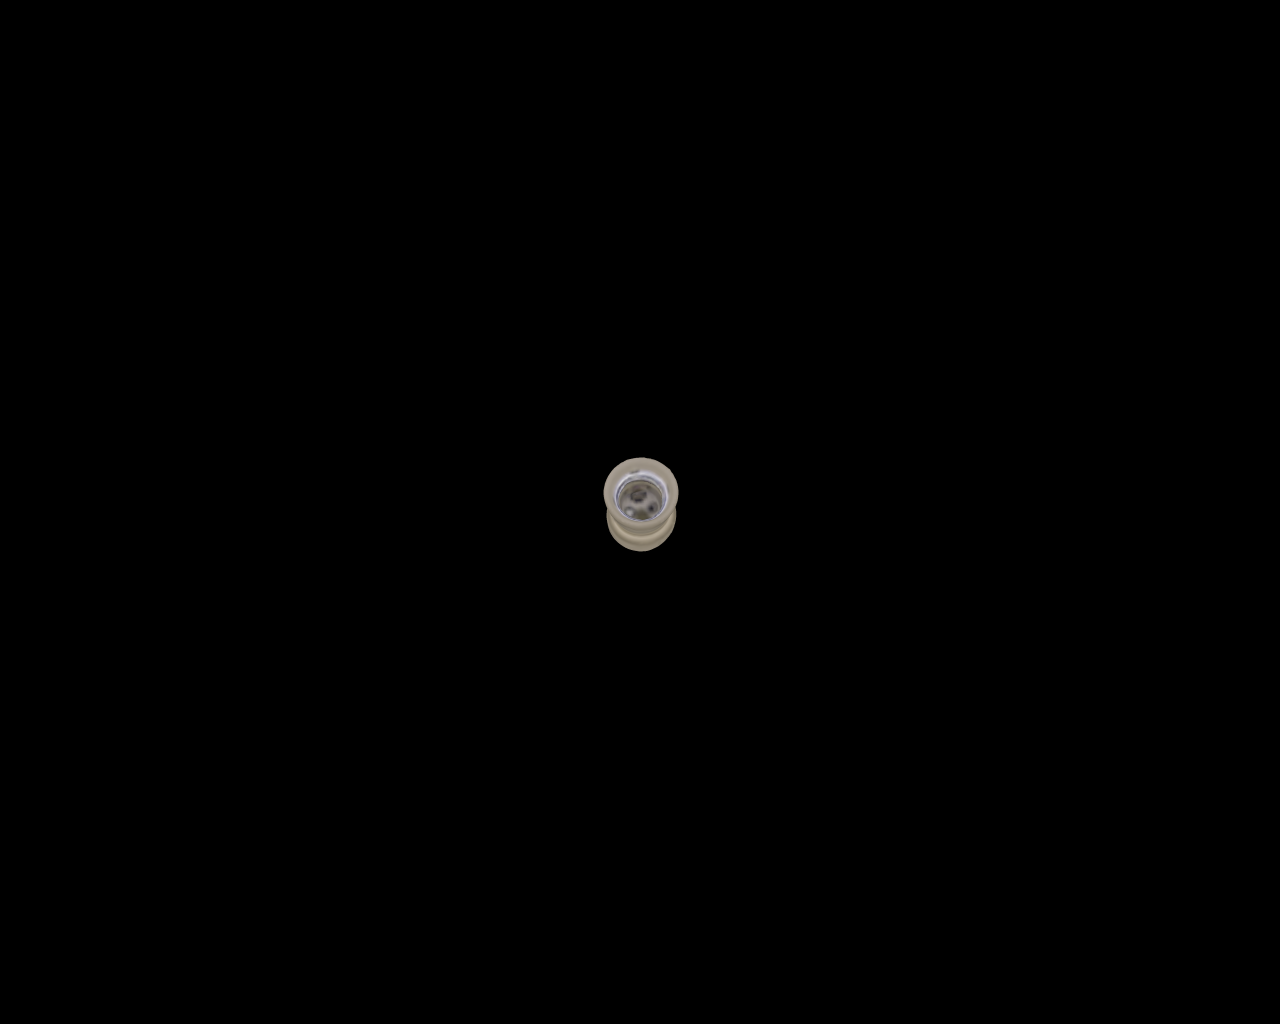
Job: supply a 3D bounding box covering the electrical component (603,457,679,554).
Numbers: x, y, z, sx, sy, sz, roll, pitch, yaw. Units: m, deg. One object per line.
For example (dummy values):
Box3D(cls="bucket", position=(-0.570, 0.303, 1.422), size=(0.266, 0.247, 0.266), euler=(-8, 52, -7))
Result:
Box3D(cls="electrical component", position=(0.001, -0.003, 0.650), size=(0.045, 0.045, 0.055), euler=(0, -21, 0))
